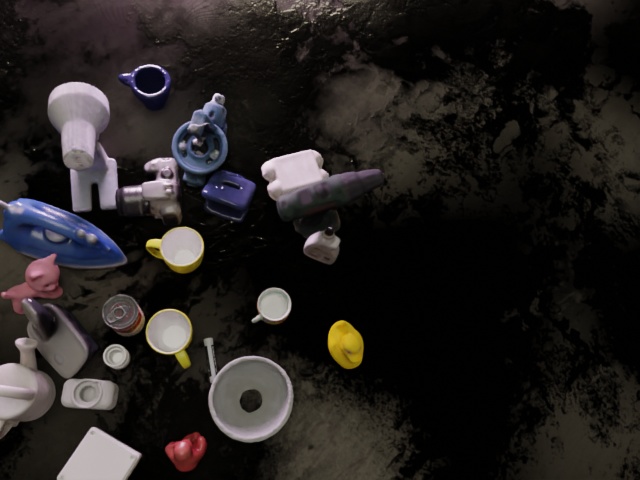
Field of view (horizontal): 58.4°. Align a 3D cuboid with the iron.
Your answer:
[{"bbox_3d":[-0.529,-0.017,1.175,0.258,0.141,0.119,18,69,-3],"label":"iron"}]

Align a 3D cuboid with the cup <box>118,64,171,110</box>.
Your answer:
[{"bbox_3d":[-0.403,-0.347,1.333,0.118,0.095,0.092,9,70,-6],"label":"cup"}]

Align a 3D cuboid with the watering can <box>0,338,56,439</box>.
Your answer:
[{"bbox_3d":[-0.561,0.269,1.044,0.101,0.194,0.173,-7,73,-11],"label":"watering can"}]

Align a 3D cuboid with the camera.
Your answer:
[{"bbox_3d":[-0.374,-0.106,1.253,0.137,0.100,0.143,-5,72,-11],"label":"camera"}]

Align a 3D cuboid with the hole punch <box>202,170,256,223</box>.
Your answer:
[{"bbox_3d":[-0.205,-0.108,1.287,0.108,0.091,0.101,19,69,-2],"label":"hole punch"}]

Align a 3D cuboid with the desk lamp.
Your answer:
[{"bbox_3d":[-0.491,-0.191,1.202,0.118,0.213,0.203,-8,73,-12],"label":"desk lamp"}]

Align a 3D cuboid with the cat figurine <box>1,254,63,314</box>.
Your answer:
[{"bbox_3d":[-0.572,0.085,1.146,0.128,0.117,0.067,-31,78,-17],"label":"cat figurine"}]

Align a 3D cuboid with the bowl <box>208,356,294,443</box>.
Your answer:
[{"bbox_3d":[-0.140,0.323,1.159,0.167,0.074,0.167,3,71,-8],"label":"bowl"}]

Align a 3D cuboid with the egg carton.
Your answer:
[{"bbox_3d":[-0.056,-0.148,1.337,0.150,0.069,0.107,-17,75,-14],"label":"egg carton"}]

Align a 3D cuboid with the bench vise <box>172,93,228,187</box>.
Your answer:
[{"bbox_3d":[-0.264,-0.245,1.255,0.121,0.219,0.207,-1,71,-9],"label":"bench vise"}]

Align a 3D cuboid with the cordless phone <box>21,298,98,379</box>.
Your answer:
[{"bbox_3d":[-0.506,0.182,1.088,0.147,0.185,0.094,44,70,7],"label":"cordless phone"}]

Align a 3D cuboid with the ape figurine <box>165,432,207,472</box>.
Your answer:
[{"bbox_3d":[-0.259,0.407,1.102,0.078,0.092,0.076,11,70,-5],"label":"ape figurine"}]

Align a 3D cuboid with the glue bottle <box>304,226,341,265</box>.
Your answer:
[{"bbox_3d":[0.011,0.004,1.241,0.078,0.173,0.037,24,69,0],"label":"glue bottle"}]

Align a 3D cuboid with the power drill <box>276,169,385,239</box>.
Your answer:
[{"bbox_3d":[0.014,-0.078,1.251,0.230,0.208,0.075,-17,75,-14],"label":"power drill"}]

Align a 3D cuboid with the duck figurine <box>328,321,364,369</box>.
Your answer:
[{"bbox_3d":[0.061,0.220,1.222,0.077,0.086,0.104,-16,75,-14],"label":"duck figurine"}]
